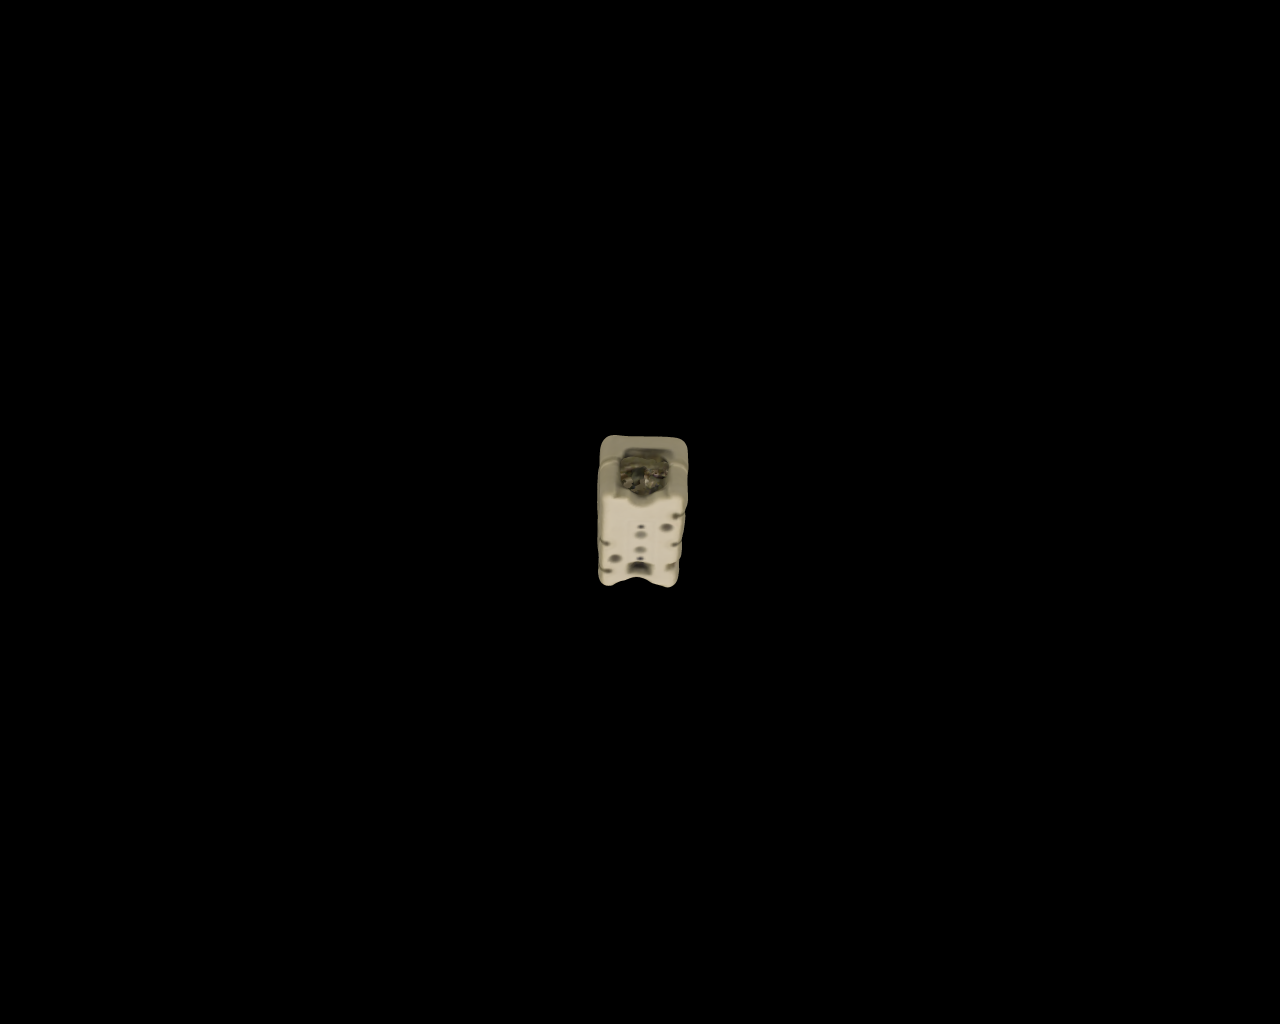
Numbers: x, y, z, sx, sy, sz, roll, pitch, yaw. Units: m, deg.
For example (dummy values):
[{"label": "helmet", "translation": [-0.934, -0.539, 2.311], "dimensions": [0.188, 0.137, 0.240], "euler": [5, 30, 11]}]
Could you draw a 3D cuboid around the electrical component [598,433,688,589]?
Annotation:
[{"label": "electrical component", "translation": [0.001, -0.003, 0.650], "dimensions": [0.050, 0.056, 0.089], "euler": [2, -40, -2]}]
